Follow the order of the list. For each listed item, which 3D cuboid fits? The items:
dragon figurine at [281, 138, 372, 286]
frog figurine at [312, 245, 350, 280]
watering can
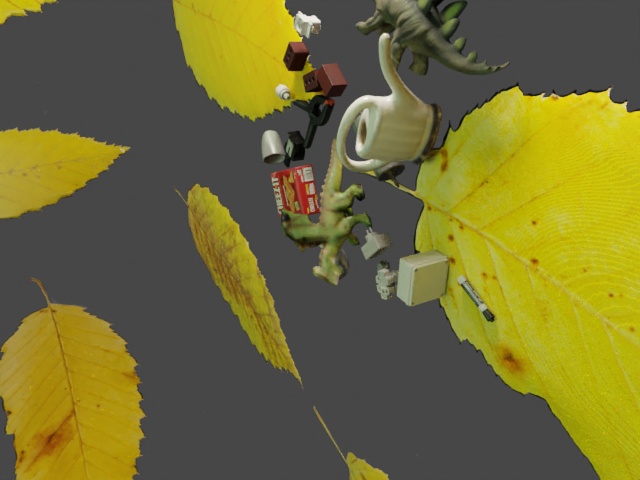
[{"bbox_3d":[0.004,-0.074,1.466,0.121,0.244,0.411,-24,82,66],"label":"dragon figurine"},{"bbox_3d":[0.041,0.037,1.583,0.138,0.123,0.158,-49,-25,-81],"label":"frog figurine"},{"bbox_3d":[0.164,-0.272,1.115,0.339,0.224,0.106,112,154,-46],"label":"watering can"}]
